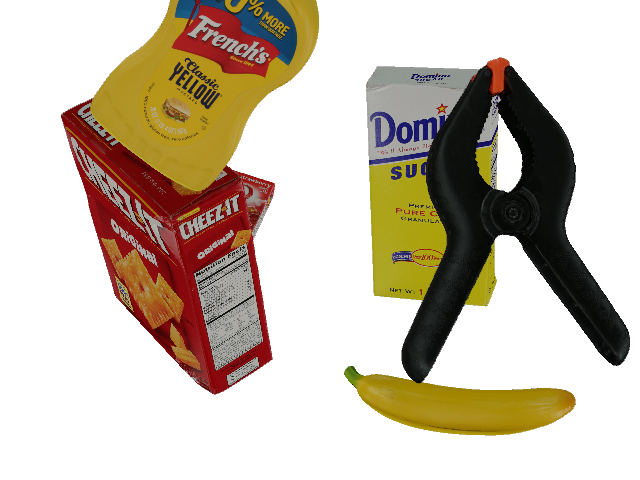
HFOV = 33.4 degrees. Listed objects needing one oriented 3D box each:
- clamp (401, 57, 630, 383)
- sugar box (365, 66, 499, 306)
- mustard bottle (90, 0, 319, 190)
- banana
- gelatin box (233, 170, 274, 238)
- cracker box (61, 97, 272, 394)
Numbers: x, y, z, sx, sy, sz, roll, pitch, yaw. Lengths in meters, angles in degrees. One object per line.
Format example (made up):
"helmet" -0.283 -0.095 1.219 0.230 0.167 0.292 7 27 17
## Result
"clamp" 0.088 -0.006 0.560 0.120 0.171 0.039 -13 -4 -12
"sugar box" 0.084 -0.039 0.797 0.093 0.176 0.048 4 30 16
"mustard bottle" -0.057 -0.130 0.686 0.096 0.192 0.058 37 17 -9
"banana" 0.116 0.133 0.885 0.198 0.037 0.069 8 32 2
"gelatin box" -0.099 -0.038 1.067 0.089 0.073 0.030 19 -38 5
"cracker box" -0.124 0.002 0.870 0.072 0.214 0.164 -33 51 -24
